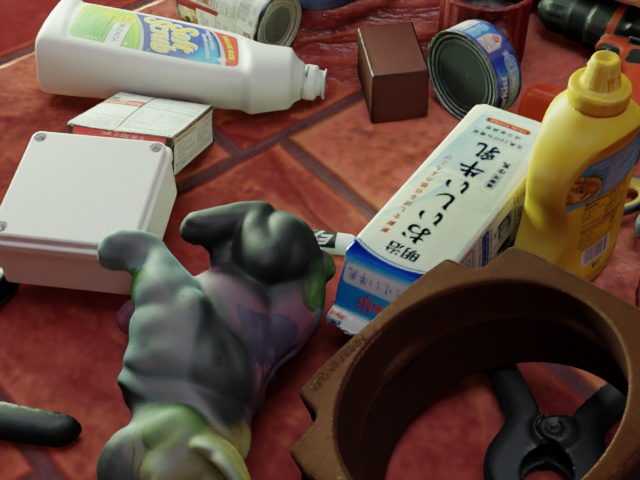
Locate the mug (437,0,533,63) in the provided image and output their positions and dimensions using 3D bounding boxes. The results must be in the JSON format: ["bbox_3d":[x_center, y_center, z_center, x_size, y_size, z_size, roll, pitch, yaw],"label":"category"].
[{"bbox_3d":[0.152,-0.193,0.967,0.093,0.081,0.117,-8,46,-7],"label":"mug"}]

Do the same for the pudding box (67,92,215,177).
[{"bbox_3d":[-0.144,-0.087,0.873,0.090,0.039,0.113,10,24,9],"label":"pudding box"}]

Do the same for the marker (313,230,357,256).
[{"bbox_3d":[-0.005,0.001,0.824,0.121,0.020,0.020,7,46,7],"label":"marker"}]

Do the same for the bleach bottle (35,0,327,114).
[{"bbox_3d":[-0.118,-0.159,0.955,0.251,0.068,0.102,8,37,4],"label":"bleach bottle"}]

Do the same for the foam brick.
[{"bbox_3d":[0.064,-0.150,0.947,0.051,0.053,0.078,-6,46,-5],"label":"foam brick"}]

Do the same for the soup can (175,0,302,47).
[{"bbox_3d":[-0.077,-0.219,1.008,0.102,0.068,0.068,29,53,26],"label":"soup can"}]

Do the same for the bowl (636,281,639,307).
[{"bbox_3d":[0.312,0.036,0.758,0.162,0.055,0.162,-1,45,1],"label":"bowl"}]

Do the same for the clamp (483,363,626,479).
[{"bbox_3d":[0.141,0.123,0.689,0.120,0.039,0.171,9,45,27],"label":"clamp"}]

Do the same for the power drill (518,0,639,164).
[{"bbox_3d":[0.248,-0.148,0.938,0.185,0.057,0.187,25,51,24],"label":"power drill"}]

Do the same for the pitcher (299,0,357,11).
[{"bbox_3d":[0.027,-0.323,1.075,0.242,0.149,0.145,-24,18,-25],"label":"pitcher"}]

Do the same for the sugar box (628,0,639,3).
[{"bbox_3d":[0.260,-0.257,1.007,0.093,0.048,0.176,-6,21,-34],"label":"sugar box"}]

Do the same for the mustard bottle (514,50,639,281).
[{"bbox_3d":[0.184,-0.049,0.748,0.096,0.192,0.058,-31,53,-26],"label":"mustard bottle"}]

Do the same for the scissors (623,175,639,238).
[{"bbox_3d":[0.287,-0.055,0.874,0.096,0.016,0.201,13,37,29],"label":"scissors"}]

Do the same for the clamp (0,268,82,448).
[{"bbox_3d":[-0.272,0.108,0.713,0.209,0.036,0.165,-23,49,-24],"label":"clamp"}]

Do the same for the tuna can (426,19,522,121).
[{"bbox_3d":[0.132,-0.145,0.918,0.033,0.086,0.086,-29,52,-26],"label":"tuna can"}]
